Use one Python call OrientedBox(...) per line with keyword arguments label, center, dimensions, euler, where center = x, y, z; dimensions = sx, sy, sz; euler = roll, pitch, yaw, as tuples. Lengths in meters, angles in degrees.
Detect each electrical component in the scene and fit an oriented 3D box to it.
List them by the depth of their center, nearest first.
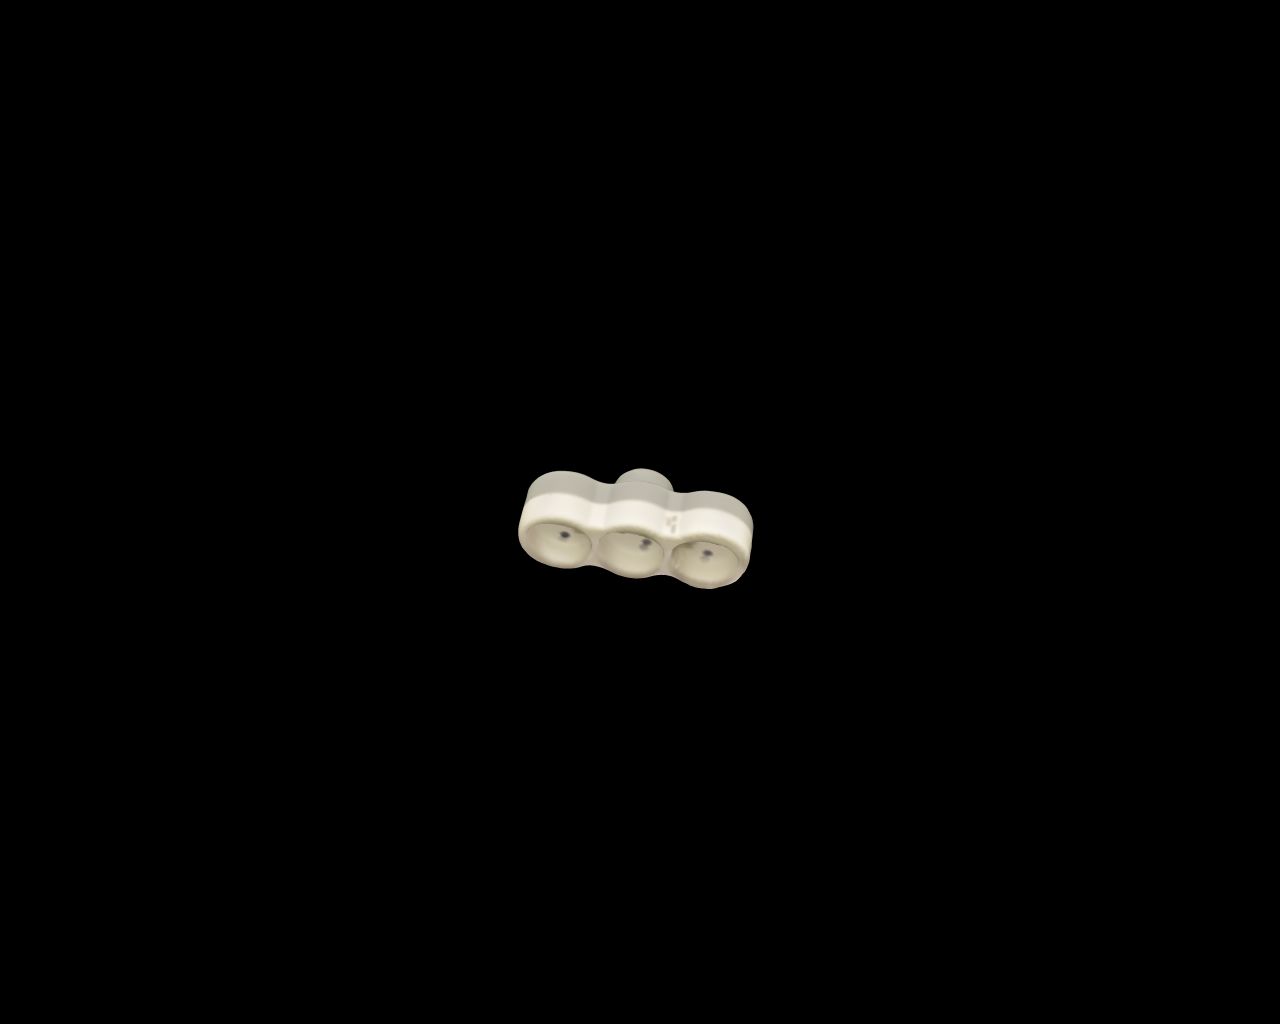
OrientedBox(label="electrical component", center=(0.001, -0.003, 0.650), dimensions=(0.138, 0.074, 0.052), euler=(7, -40, 6))
